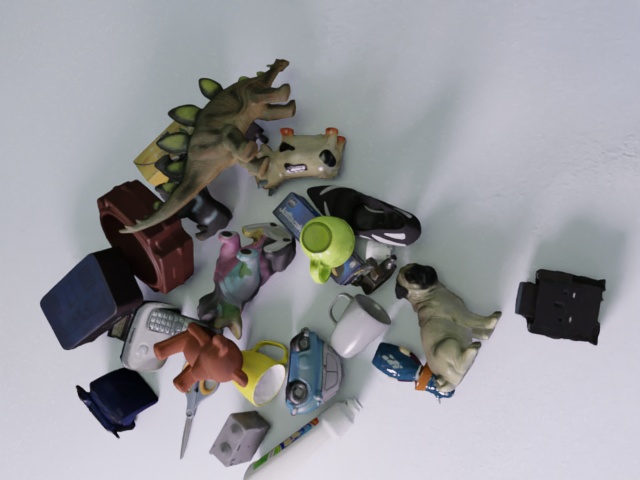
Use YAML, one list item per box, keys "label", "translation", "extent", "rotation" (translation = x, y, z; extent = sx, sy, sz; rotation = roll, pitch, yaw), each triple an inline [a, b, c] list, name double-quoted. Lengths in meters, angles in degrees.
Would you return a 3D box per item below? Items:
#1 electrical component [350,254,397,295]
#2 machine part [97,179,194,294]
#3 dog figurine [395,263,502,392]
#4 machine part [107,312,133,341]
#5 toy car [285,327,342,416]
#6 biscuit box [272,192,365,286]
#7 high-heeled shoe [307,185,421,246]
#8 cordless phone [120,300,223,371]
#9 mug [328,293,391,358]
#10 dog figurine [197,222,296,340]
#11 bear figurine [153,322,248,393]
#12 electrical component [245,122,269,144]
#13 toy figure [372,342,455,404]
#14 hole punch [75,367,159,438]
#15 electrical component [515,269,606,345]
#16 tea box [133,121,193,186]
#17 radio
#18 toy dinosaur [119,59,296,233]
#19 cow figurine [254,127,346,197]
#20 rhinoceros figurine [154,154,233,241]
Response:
- label: "electrical component"
  translation: [0.098, 0.063, 0.990]
  extent: [0.078, 0.102, 0.045]
  rotation: [-40, 75, -18]
- label: "machine part"
  translation: [-0.348, -0.002, 1.072]
  extent: [0.202, 0.200, 0.087]
  rotation: [41, 57, 17]
- label: "dog figurine"
  translation: [0.190, 0.145, 0.933]
  extent: [0.191, 0.121, 0.172]
  rotation: [30, 58, 21]
- label: "machine part"
  translation: [-0.470, 0.168, 1.177]
  extent: [0.139, 0.039, 0.084]
  rotation: [17, 97, 16]
- label: "toy car"
  translation: [-0.010, 0.248, 1.004]
  extent: [0.103, 0.109, 0.161]
  rotation: [8, 74, -6]
- label: "biscuit box"
  translation: [-0.002, -0.003, 1.043]
  extent: [0.063, 0.059, 0.203]
  rotation: [-46, 73, 8]
- label: "high-heeled shoe"
  translation: [0.069, -0.052, 0.983]
  extent: [0.249, 0.145, 0.086]
  rotation: [22, 90, 16]
- label: "cordless phone"
  translation: [-0.301, 0.211, 1.106]
  extent: [0.184, 0.089, 0.146]
  rotation: [18, 89, -1]
- label: "mug"
  translation: [0.058, 0.158, 0.997]
  extent: [0.110, 0.081, 0.107]
  rotation: [38, 104, 11]
- label: "dog figurine"
  translation: [-0.147, 0.085, 1.058]
  extent: [0.109, 0.191, 0.219]
  rotation: [37, 126, 34]
- label: "bear figurine"
  translation: [-0.217, 0.226, 0.990]
  extent: [0.132, 0.196, 0.120]
  rotation: [-32, 107, -18]
- label: "electrical component"
  translation: [-0.154, -0.221, 1.132]
  extent: [0.094, 0.021, 0.063]
  rotation: [40, 96, 16]
- label: "toy figure"
  translation: [0.170, 0.234, 0.966]
  extent: [0.155, 0.064, 0.058]
  rotation: [24, 50, 13]
- label: "hole punch"
  translation: [-0.412, 0.326, 1.105]
  extent: [0.092, 0.115, 0.142]
  rotation: [-45, 74, -1]
- label: "electrical component"
  translation: [0.403, 0.110, 0.910]
  extent: [0.134, 0.058, 0.115]
  rotation: [8, 84, 17]
- label: "tea box"
  translation: [-0.294, -0.187, 1.132]
  extent: [0.169, 0.098, 0.068]
  rotation: [-41, 74, 11]
- label: "radio"
  translation: [-0.464, 0.123, 1.088]
  extent: [0.229, 0.073, 0.131]
  rotation: [-34, 82, 32]
- label: "toy dinosaur"
  translation: [-0.188, -0.185, 0.997]
  extent: [0.199, 0.105, 0.471]
  rotation: [19, 63, 19]
- label: "cow figurine"
  translation: [-0.053, -0.154, 1.066]
  extent: [0.195, 0.085, 0.127]
  rotation: [2, 78, 16]
- label: "rhinoceros figurine"
  translation: [-0.260, -0.086, 1.079]
  extent: [0.112, 0.073, 0.190]
  rotation: [-40, 112, 10]
